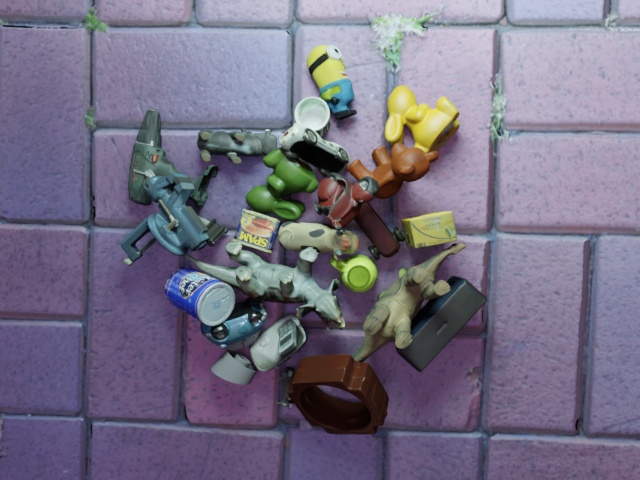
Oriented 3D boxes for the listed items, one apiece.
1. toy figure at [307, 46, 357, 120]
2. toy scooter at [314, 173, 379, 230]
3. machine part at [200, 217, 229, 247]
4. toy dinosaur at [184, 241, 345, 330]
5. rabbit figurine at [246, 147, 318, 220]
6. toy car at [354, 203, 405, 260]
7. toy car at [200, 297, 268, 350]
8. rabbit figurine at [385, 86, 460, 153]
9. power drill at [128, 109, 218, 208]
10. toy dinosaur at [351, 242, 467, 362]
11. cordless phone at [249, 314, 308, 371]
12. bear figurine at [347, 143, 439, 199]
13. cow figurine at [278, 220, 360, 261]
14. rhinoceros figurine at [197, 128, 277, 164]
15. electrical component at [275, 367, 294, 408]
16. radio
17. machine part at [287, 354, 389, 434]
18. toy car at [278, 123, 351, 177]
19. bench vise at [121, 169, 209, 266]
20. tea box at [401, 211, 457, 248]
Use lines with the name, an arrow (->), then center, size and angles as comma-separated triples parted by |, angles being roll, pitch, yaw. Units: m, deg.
toy figure -> 0.028, -0.374, 1.277 | 0.089, 0.082, 0.180 | -17, 94, 0
toy scooter -> 0.043, -0.084, 1.219 | 0.075, 0.184, 0.135 | 39, 75, -33
machine part -> -0.301, -0.032, 1.309 | 0.139, 0.084, 0.039 | 25, 136, 10
toy dinosaur -> -0.113, 0.103, 1.275 | 0.405, 0.192, 0.131 | 11, 52, 19
rabbit figurine -> -0.094, -0.122, 1.291 | 0.170, 0.121, 0.159 | -39, 97, 21
toy car -> 0.119, -0.045, 1.295 | 0.089, 0.053, 0.202 | -39, 79, 10
toy car -> -0.202, 0.211, 1.304 | 0.162, 0.109, 0.102 | -16, 118, -9
rabbit figurine -> 0.224, -0.284, 1.272 | 0.162, 0.122, 0.173 | -46, 76, 12
power drill -> -0.358, -0.180, 1.298 | 0.207, 0.086, 0.232 | 20, 94, -3
toy dinosaur -> 0.164, 0.175, 1.231 | 0.105, 0.198, 0.471 | 42, 99, 1
cordless phone -> -0.098, 0.256, 1.253 | 0.146, 0.184, 0.088 | -37, 95, 3
bear figurine -> 0.163, -0.170, 1.204 | 0.120, 0.196, 0.132 | -33, 84, -22
cow figurine -> -0.003, -0.004, 1.268 | 0.195, 0.127, 0.085 | 7, 95, 4
rhinoceros figurine -> -0.197, -0.225, 1.277 | 0.190, 0.112, 0.073 | 0, 108, -4
electrical component -> -0.068, 0.366, 1.324 | 0.078, 0.045, 0.102 | 5, 93, 3
radio -> 0.276, 0.190, 1.262 | 0.073, 0.131, 0.229 | 43, 93, -1
machine part -> 0.044, 0.357, 1.244 | 0.202, 0.087, 0.200 | -13, 123, 29
toy car -> -0.008, -0.204, 1.241 | 0.073, 0.201, 0.056 | -35, 55, 29
bench vise -> -0.377, -0.037, 1.234 | 0.240, 0.129, 0.223 | -39, 97, 13
tea box -> 0.248, -0.025, 1.236 | 0.098, 0.169, 0.068 | -11, 93, 1
